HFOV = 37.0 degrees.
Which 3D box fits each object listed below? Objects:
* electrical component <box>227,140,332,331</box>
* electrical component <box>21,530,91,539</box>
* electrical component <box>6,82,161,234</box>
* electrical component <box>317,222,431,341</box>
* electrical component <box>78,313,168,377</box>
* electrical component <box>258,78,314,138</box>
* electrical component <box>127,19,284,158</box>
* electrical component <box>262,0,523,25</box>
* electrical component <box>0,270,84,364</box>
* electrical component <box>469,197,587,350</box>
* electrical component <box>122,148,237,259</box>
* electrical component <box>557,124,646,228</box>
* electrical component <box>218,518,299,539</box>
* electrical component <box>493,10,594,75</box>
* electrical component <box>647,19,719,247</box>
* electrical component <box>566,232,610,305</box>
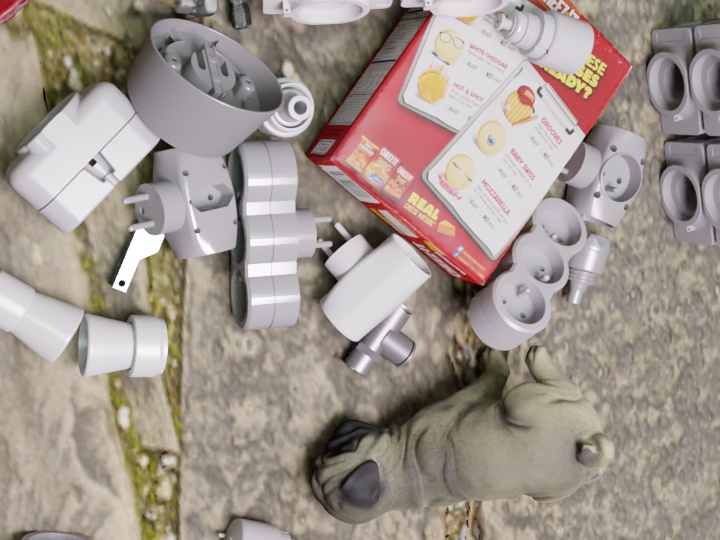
[{"bbox_3d":[-0.055,-0.026,0.791,0.074,0.052,0.138,-4,100,-22],"label":"electrical component"},{"bbox_3d":[-0.218,0.221,0.763,0.089,0.050,0.055,10,95,-24],"label":"electrical component"},{"bbox_3d":[-0.190,-0.080,0.725,0.095,0.054,0.059,-48,113,-9],"label":"electrical component"},{"bbox_3d":[0.000,0.000,0.819,0.077,0.043,0.079,-42,82,13],"label":"electrical component"},{"bbox_3d":[-0.168,0.054,0.761,0.055,0.045,0.045,3,97,-24],"label":"electrical component"},{"bbox_3d":[-0.053,-0.117,0.773,0.043,0.062,0.043,-4,100,-22],"label":"electrical component"},{"bbox_3d":[-0.105,-0.126,0.728,0.099,0.064,0.099,25,44,-27],"label":"electrical component"},{"bbox_3d":[0.028,-0.210,0.711,0.186,0.105,0.060,-4,86,-5],"label":"electrical component"},{"bbox_3d":[-0.228,0.029,0.734,0.065,0.044,0.044,33,85,-19],"label":"electrical component"},{"bbox_3d":[0.126,0.008,0.863,0.052,0.073,0.138,37,54,-6],"label":"electrical component"},{"bbox_3d":[-0.130,-0.046,0.751,0.079,0.043,0.077,-17,100,-41],"label":"electrical component"},{"bbox_3d":[0.190,-0.083,0.890,0.079,0.044,0.077,19,91,-26],"label":"electrical component"},{"bbox_3d":[-0.070,0.217,0.830,0.078,0.040,0.040,18,91,-25],"label":"electrical component"},{"bbox_3d":[0.132,-0.168,0.777,0.078,0.040,0.040,12,93,-25],"label":"electrical component"},{"bbox_3d":[0.304,-0.113,0.900,0.060,0.105,0.186,-16,104,-20],"label":"electrical component"},{"bbox_3d":[0.188,-0.001,0.908,0.035,0.035,0.061,13,95,-24],"label":"electrical component"}]
